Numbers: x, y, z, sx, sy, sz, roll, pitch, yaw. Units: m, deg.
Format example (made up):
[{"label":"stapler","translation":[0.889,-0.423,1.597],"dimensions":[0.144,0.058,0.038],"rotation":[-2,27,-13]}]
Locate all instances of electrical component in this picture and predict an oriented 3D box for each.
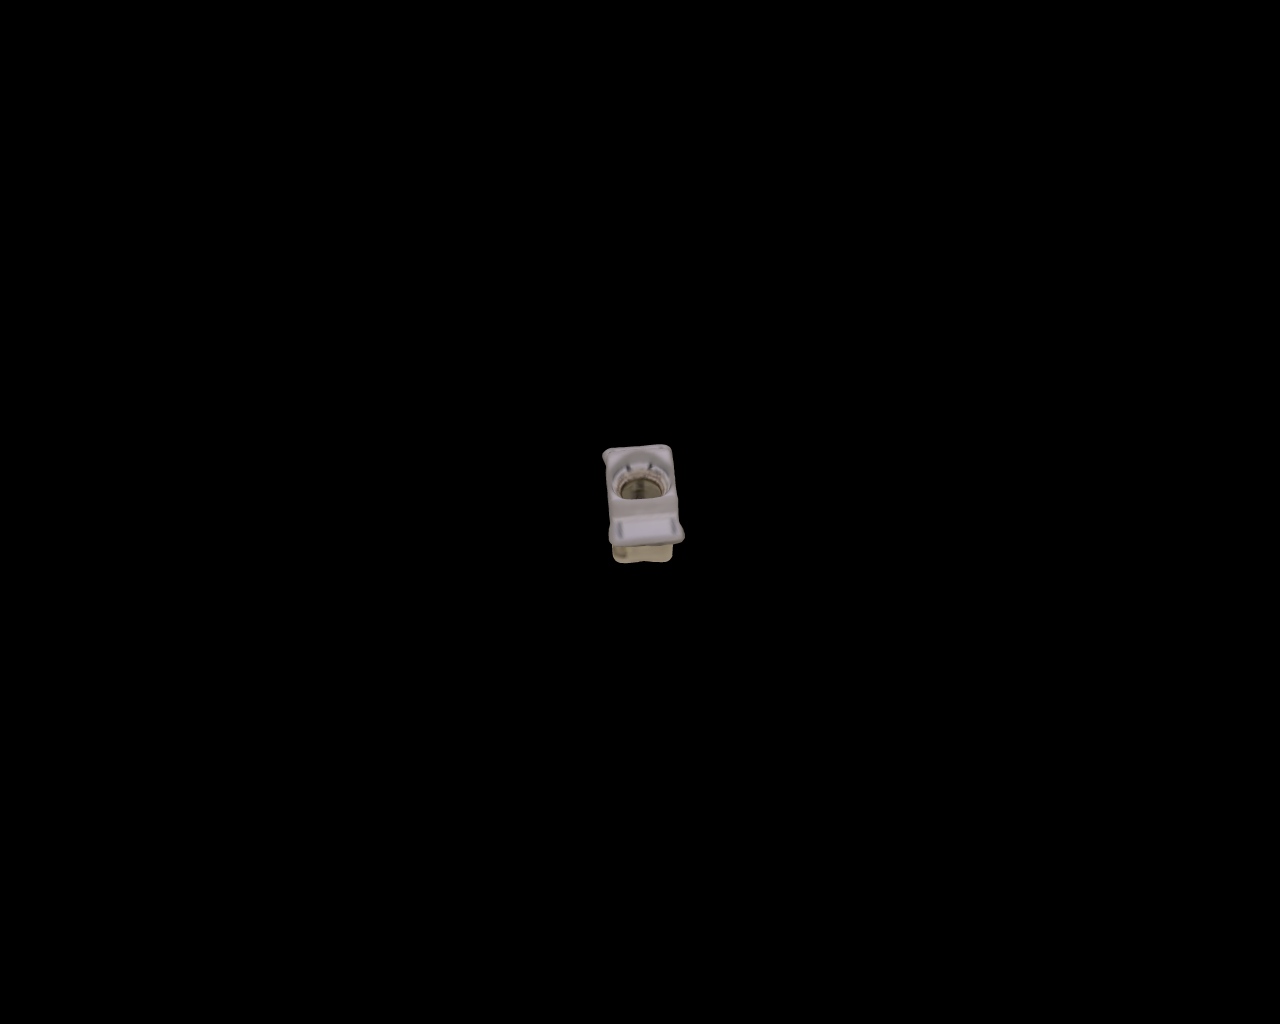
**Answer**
[{"label":"electrical component","translation":[0.001,-0.003,0.650],"dimensions":[0.042,0.081,0.063],"rotation":[-2,-43,-2]}]
